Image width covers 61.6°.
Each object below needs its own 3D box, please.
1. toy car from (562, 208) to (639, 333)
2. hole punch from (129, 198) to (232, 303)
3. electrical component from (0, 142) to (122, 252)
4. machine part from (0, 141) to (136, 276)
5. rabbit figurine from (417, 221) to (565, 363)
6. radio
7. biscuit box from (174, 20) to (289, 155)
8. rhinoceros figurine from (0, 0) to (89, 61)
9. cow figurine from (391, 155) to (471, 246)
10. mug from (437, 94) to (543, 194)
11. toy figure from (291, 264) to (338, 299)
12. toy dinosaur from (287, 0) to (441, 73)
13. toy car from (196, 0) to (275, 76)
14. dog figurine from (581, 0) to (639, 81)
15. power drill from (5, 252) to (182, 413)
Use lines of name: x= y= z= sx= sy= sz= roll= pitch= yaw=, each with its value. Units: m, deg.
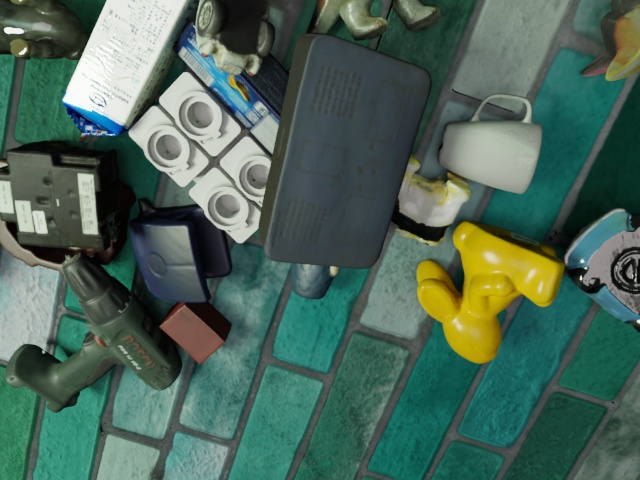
toy car: x=0.371 y=0.034 z=0.651 sx=0.161 sy=0.103 sz=0.109 roll=41 pitch=105 yaw=-1
hole punch: x=-0.184 y=0.019 z=0.685 sx=0.116 sy=0.092 sz=0.142 roll=-7 pitch=112 yaw=9
electrical component: x=-0.303 y=-0.052 z=0.621 sx=0.134 sy=0.058 sz=0.114 roll=7 pitch=108 yaw=3
machine part: x=-0.328 y=-0.040 z=0.687 sx=0.179 sy=0.056 sz=0.179 roll=1 pitch=110 yaw=4
rabbit figurine: x=0.199 y=0.072 z=0.666 sx=0.162 sy=0.122 sz=0.173 roll=15 pitch=110 yaw=3
radio: x=0.020 y=-0.086 z=0.564 sx=0.131 sy=0.073 sz=0.229 roll=9 pitch=110 yaw=-15
biscuit box: x=-0.069 y=-0.169 z=0.615 sx=0.202 sy=0.063 sz=0.059 roll=46 pitch=144 yaw=-12
rhinoceros figurine: x=-0.348 y=-0.237 z=0.588 sx=0.191 sy=0.112 sz=0.073 roll=9 pitch=107 yaw=17
cow figurine: x=0.091 y=-0.061 z=0.654 sx=0.167 sy=0.068 sz=0.098 roll=24 pitch=113 yaw=-2
mug: x=0.195 y=-0.114 z=0.623 sx=0.107 sy=0.081 sz=0.109 roll=10 pitch=116 yaw=8
toy figure: x=-0.003 y=-0.002 z=0.684 sx=0.064 sy=0.058 sz=0.154 roll=9 pitch=105 yaw=-6
toy dinosaur: x=0.105 y=-0.328 z=0.540 sx=0.405 sy=0.131 sz=0.192 roll=-19 pitch=90 yaw=17
toy car: x=-0.081 y=-0.269 z=0.554 sx=0.073 sy=0.056 sz=0.201 roll=11 pitch=83 yaw=-37
dog figurine: x=0.406 y=-0.203 z=0.570 sx=0.219 sy=0.108 sz=0.191 roll=-24 pitch=109 yaw=15
power drill: x=-0.315 y=0.135 z=0.722 sx=0.207 sy=0.086 sz=0.231 roll=-32 pitch=121 yaw=10
